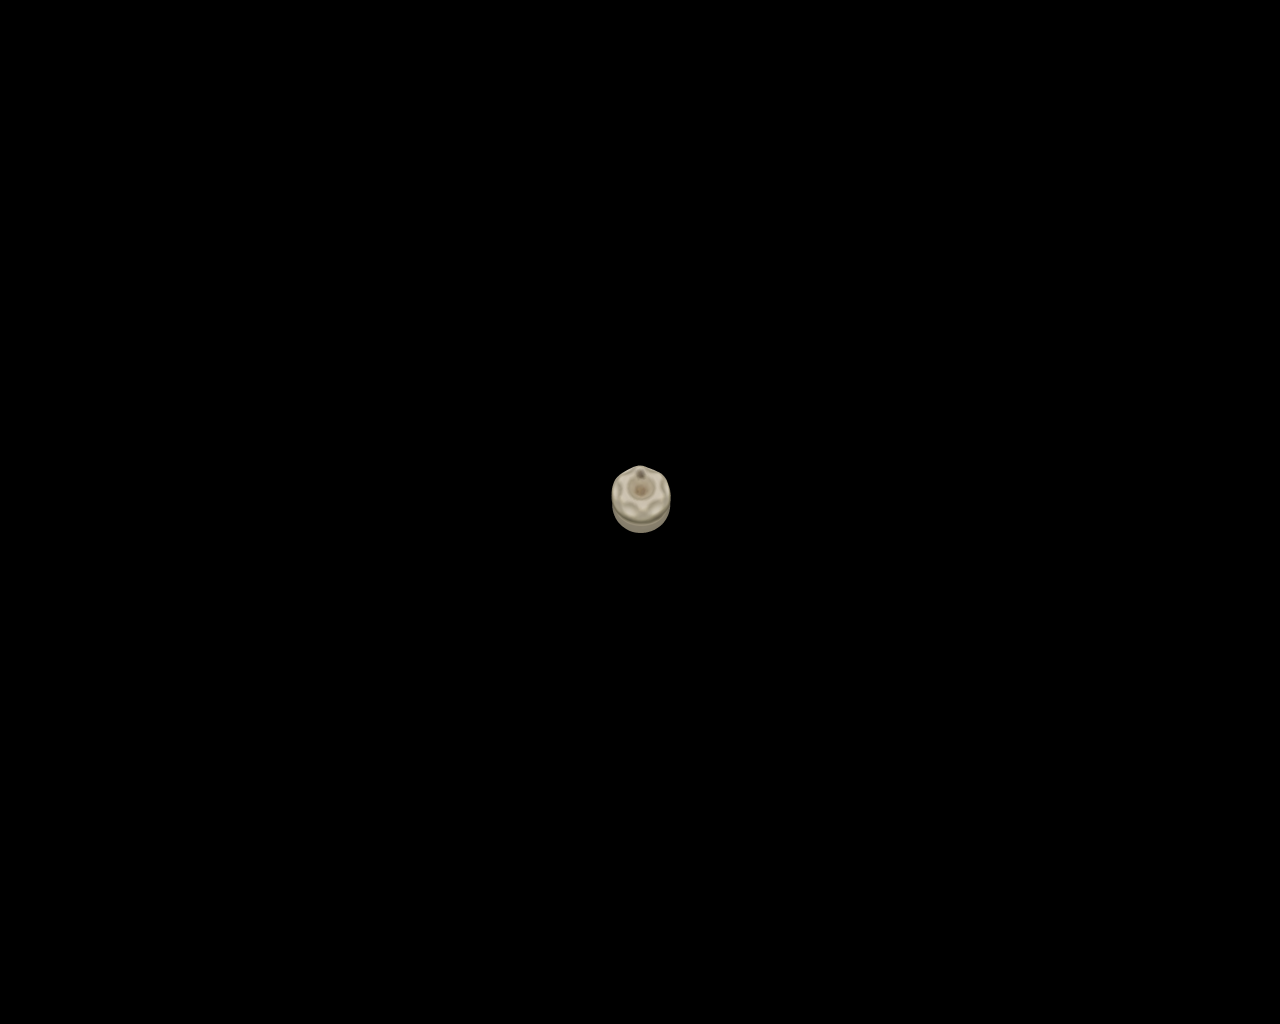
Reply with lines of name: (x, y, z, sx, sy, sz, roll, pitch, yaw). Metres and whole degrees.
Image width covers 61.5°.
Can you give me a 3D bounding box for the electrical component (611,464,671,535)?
electrical component: (0.001, -0.003, 0.650, 0.035, 0.035, 0.061, 0, -23, 0)
